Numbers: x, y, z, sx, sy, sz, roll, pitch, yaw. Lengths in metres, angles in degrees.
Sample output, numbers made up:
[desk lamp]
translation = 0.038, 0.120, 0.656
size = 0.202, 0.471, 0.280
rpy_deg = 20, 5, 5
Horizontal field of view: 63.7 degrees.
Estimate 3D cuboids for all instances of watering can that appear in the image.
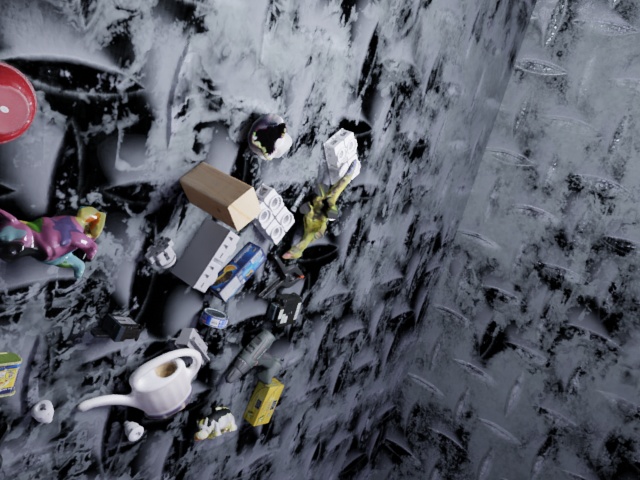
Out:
[watering can]
translation = -0.502, 0.441, 1.501
size = 0.351, 0.105, 0.219
rpy_deg = -26, 135, -24

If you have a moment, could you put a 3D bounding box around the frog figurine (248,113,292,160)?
[frog figurine]
translation = -0.146, -0.306, 1.530
size = 0.161, 0.123, 0.136
rpy_deg = -77, 174, -78

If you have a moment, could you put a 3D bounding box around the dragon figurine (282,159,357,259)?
[dragon figurine]
translation = 0.006, -0.092, 1.833
size = 0.415, 0.122, 0.239
rpy_deg = -52, 176, -18
